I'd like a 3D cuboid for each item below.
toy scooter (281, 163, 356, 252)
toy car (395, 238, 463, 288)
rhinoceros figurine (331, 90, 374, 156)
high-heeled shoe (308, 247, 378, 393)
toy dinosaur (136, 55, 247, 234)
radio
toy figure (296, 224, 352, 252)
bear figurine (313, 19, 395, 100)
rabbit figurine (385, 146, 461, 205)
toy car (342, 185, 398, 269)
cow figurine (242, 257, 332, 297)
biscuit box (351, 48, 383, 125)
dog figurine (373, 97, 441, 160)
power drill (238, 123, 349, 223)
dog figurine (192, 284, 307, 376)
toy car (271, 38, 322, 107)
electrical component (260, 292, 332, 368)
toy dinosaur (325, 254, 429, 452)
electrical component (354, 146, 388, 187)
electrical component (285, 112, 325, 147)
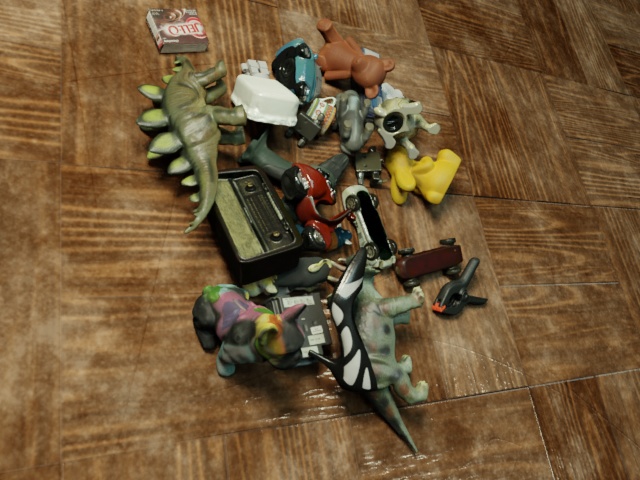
[{"bbox_3d":[0.005,-0.072,1.072,0.135,0.075,0.184,-15,85,-33],"label":"toy scooter"},{"bbox_3d":[0.253,0.050,1.242,0.202,0.053,0.089,-13,90,-34],"label":"toy car"},{"bbox_3d":[0.072,-0.281,1.254,0.073,0.112,0.190,2,52,-11],"label":"rhinoceros figurine"},{"bbox_3d":[0.079,0.149,0.971,0.145,0.086,0.248,24,90,-1],"label":"high-heeled shoe"},{"bbox_3d":[-0.242,-0.212,1.028,0.199,0.105,0.472,-15,56,-13],"label":"toy dinosaur"},{"bbox_3d":[-0.130,-0.036,1.003,0.131,0.073,0.230,-14,56,-24],"label":"radio"},{"bbox_3d":[-0.002,-0.005,1.124,0.154,0.058,0.064,3,73,-34],"label":"toy figure"},{"bbox_3d":[0.068,-0.424,1.279,0.196,0.120,0.131,39,9,37],"label":"bear figurine"},{"bbox_3d":[0.230,-0.157,1.308,0.173,0.121,0.162,33,64,5],"label":"rabbit figurine"},{"bbox_3d":[0.110,-0.029,1.199,0.073,0.056,0.201,-10,74,-39],"label":"toy car"},{"bbox_3d":[-0.061,0.072,1.030,0.167,0.098,0.068,-10,80,-33],"label":"cow figurine"},{"bbox_3d":[0.118,-0.385,1.362,0.059,0.063,0.202,12,63,-25],"label":"biscuit box"},{"bbox_3d":[0.176,-0.299,1.272,0.172,0.121,0.191,38,20,-34],"label":"dog figurine"},{"bbox_3d":[-0.060,-0.160,1.156,0.207,0.086,0.232,41,57,-16],"label":"power drill"},{"bbox_3d":[-0.113,0.136,0.897,0.108,0.219,0.191,-26,83,-39],"label":"dog figurine"},{"bbox_3d":[-0.043,-0.374,1.245,0.103,0.109,0.161,6,73,-46],"label":"toy car"},{"bbox_3d":[-0.043,0.170,1.011,0.115,0.058,0.134,1,68,-35],"label":"electrical component"},{"bbox_3d":[0.104,0.209,1.055,0.192,0.131,0.404,1,74,-11],"label":"toy dinosaur"},{"bbox_3d":[0.120,-0.172,1.279,0.078,0.045,0.102,-9,67,-2],"label":"electrical component"},{"bbox_3d":[-0.033,-0.255,1.201,0.063,0.094,0.021,37,30,-12],"label":"electrical component"}]
